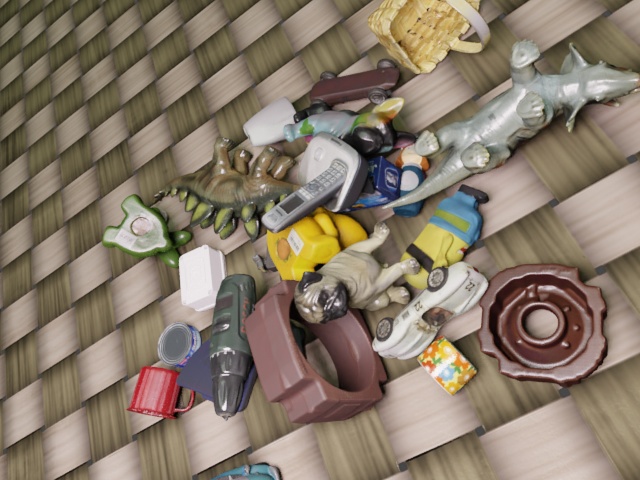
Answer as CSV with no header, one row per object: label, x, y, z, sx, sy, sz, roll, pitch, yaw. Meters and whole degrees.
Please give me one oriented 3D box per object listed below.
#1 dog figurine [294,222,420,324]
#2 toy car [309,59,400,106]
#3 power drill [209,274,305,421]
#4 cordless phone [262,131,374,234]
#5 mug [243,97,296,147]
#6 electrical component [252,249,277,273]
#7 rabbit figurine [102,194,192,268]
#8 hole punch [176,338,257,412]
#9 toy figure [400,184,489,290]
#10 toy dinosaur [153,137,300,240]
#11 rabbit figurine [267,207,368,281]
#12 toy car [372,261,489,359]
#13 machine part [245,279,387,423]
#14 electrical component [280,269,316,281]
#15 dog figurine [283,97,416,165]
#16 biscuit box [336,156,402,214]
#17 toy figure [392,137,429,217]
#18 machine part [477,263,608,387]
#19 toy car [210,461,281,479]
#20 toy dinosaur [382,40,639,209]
dog figurine,0.035,0.079,0.817,0.190,0.172,0.121,-28,56,-26
toy car,0.067,-0.300,1.067,0.202,0.053,0.089,-1,59,34
power drill,-0.103,0.182,0.867,0.086,0.207,0.232,-24,57,27
cordless phone,-0.022,-0.081,0.844,0.184,0.088,0.147,-34,40,-12
mug,-0.104,-0.237,1.109,0.107,0.080,0.110,-27,20,-9
electrical component,-0.075,0.027,1.013,0.102,0.045,0.078,-8,68,27
rabbit figurine,-0.357,-0.013,1.142,0.159,0.170,0.121,21,81,-7
hole punch,-0.179,0.233,0.962,0.142,0.092,0.116,7,70,35
toy figure,0.197,-0.002,0.851,0.089,0.082,0.180,26,89,47
toy dinosaur,-0.198,-0.106,1.108,0.472,0.105,0.198,13,80,44
rabbit figurine,-0.002,-0.003,0.911,0.163,0.173,0.121,49,134,37
toy car,0.160,0.111,0.801,0.201,0.073,0.056,-49,37,22
machine part,-0.006,0.168,0.814,0.087,0.201,0.201,-40,55,29
electrical component,-0.036,0.065,0.957,0.048,0.074,0.119,-17,66,22
dog figurine,0.060,-0.197,0.967,0.219,0.108,0.191,-9,27,23
biscuit box,0.049,-0.090,0.949,0.203,0.059,0.063,-9,64,46
toy figure,0.161,-0.116,0.936,0.064,0.058,0.154,14,71,-8
machine part,0.309,0.117,0.750,0.179,0.056,0.179,-13,63,26
toy car,-0.144,0.415,0.853,0.162,0.102,0.109,-19,60,20
toy dinosaur,0.283,-0.171,0.839,0.405,0.192,0.131,-35,67,32
